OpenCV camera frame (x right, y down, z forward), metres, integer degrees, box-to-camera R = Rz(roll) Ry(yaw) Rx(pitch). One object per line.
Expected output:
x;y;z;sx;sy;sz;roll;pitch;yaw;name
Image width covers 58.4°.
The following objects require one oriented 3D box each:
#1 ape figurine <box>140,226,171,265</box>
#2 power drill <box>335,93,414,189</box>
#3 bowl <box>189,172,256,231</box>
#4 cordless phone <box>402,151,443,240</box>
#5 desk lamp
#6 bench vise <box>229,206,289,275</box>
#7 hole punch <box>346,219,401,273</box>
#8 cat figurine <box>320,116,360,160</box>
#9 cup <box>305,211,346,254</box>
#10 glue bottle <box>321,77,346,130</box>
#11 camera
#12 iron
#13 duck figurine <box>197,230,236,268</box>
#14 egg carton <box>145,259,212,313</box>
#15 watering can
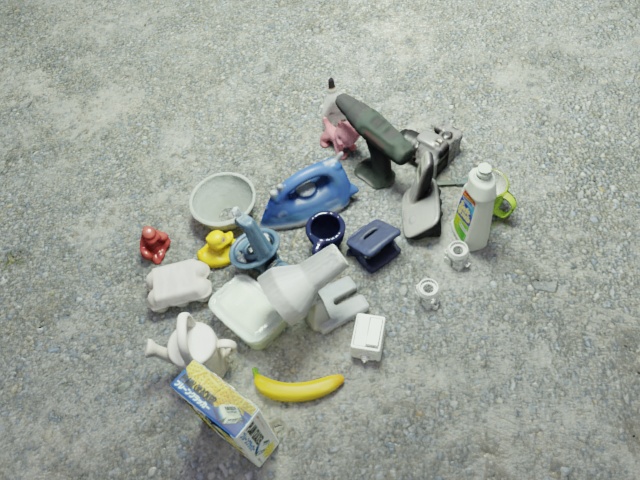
-0.400;0.002;1.369;0.078;0.092;0.076;-29;58;-12;ape figurine
0.127;-0.230;1.393;0.076;0.209;0.229;-41;61;-19;power drill
-0.234;-0.083;1.418;0.167;0.075;0.167;-3;56;5;bowl
0.236;-0.100;1.308;0.094;0.185;0.147;-4;56;4;cordless phone
-0.012;0.104;1.183;0.203;0.214;0.117;-28;57;-12;desk lamp
-0.115;0.020;1.247;0.207;0.220;0.121;19;61;18;bench vise
0.120;0.004;1.309;0.109;0.091;0.100;-37;60;-17;hole punch
0.054;-0.278;1.488;0.127;0.118;0.067;37;68;27;cat figurine
0.012;0.005;1.318;0.091;0.095;0.118;13;59;15;cup
0.038;-0.358;1.510;0.078;0.173;0.037;-8;56;2;glue bottle
0.269;-0.246;1.453;0.136;0.101;0.143;32;65;25;camera
-0.040;-0.119;1.379;0.258;0.142;0.118;-27;57;-11;iron
-0.243;0.014;1.347;0.104;0.086;0.077;-22;57;-8;duck figurine
-0.321;0.105;1.305;0.150;0.069;0.107;-15;56;-4;egg carton
-0.260;0.218;1.147;0.173;0.194;0.100;-24;57;-9;watering can
